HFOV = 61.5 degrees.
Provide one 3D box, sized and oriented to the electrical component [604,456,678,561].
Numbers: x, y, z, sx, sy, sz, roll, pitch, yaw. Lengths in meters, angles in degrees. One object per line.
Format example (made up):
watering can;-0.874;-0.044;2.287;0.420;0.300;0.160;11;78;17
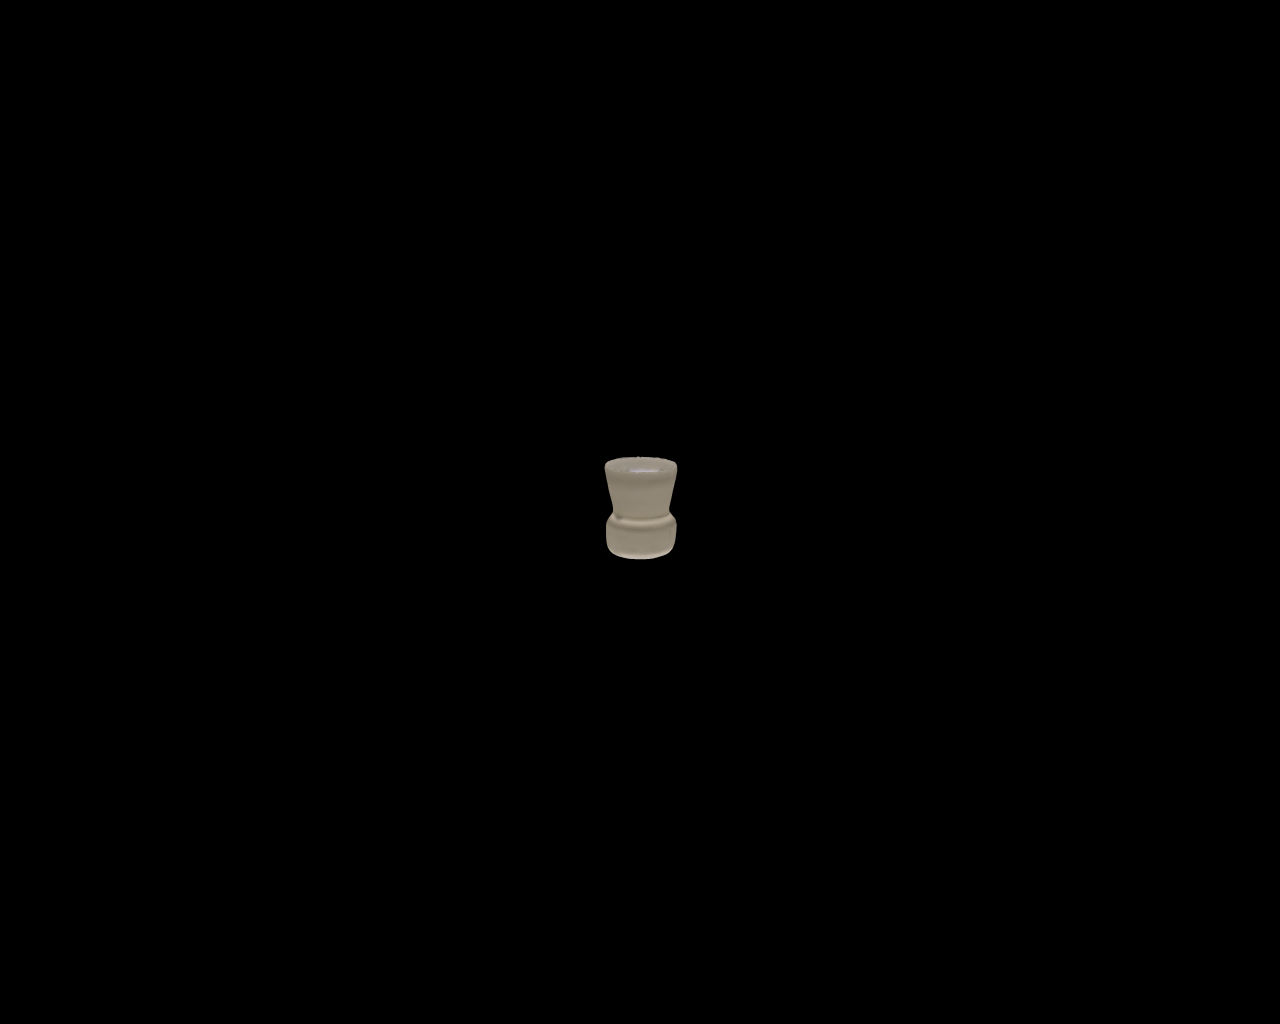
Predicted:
electrical component;0.001;-0.003;0.650;0.045;0.055;0.045;0;15;0
